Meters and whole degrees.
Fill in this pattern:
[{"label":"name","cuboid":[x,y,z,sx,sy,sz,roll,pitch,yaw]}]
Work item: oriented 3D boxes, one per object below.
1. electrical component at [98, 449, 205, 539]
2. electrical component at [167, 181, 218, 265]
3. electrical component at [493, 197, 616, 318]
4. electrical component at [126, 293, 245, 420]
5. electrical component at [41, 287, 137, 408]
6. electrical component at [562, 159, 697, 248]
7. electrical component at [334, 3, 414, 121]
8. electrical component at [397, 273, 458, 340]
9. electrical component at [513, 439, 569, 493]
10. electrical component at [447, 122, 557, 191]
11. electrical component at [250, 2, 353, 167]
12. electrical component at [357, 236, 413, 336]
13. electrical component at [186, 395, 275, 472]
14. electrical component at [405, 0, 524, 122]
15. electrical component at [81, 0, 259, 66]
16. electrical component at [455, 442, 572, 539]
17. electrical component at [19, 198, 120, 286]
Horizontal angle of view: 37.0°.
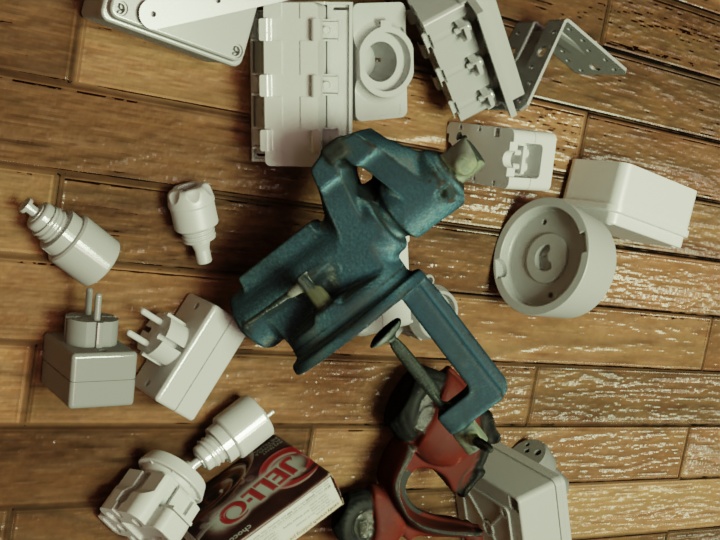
[{"label":"electrical component","cuboid":[-0.154,0.175,0.818,0.058,0.078,0.057,55,52,-30]},{"label":"electrical component","cuboid":[-0.123,-0.034,0.811,0.035,0.035,0.061,-22,115,-28]},{"label":"electrical component","cuboid":[0.182,-0.007,0.978,0.060,0.108,0.108,14,93,-41]},{"label":"electrical component","cuboid":[-0.142,0.056,0.811,0.076,0.047,0.083,38,79,-34]},{"label":"electrical component","cuboid":[-0.192,0.052,0.766,0.047,0.066,0.076,1,100,-34]},{"label":"electrical component","cuboid":[0.257,-0.063,1.030,0.113,0.078,0.057,15,89,-35]},{"label":"electrical component","cuboid":[0.006,-0.166,0.854,0.050,0.056,0.089,-10,106,-31]},{"label":"electrical component","cuboid":[0.052,0.033,0.929,0.066,0.055,0.048,-52,123,-13]},{"label":"electrical component","cuboid":[0.174,0.199,1.055,0.045,0.045,0.055,-43,120,-18]},{"label":"electrical component","cuboid":[0.122,-0.098,0.926,0.056,0.089,0.050,0,101,-34]},{"label":"electrical component","cuboid":[-0.047,-0.140,0.813,0.079,0.063,0.121,2,103,8]},{"label":"electrical component","cuboid":[0.000,0.000,0.884,0.061,0.062,0.096,-12,107,-31]},{"label":"electrical component","cuboid":[-0.105,0.134,0.858,0.078,0.040,0.040,-37,118,-22]},{"label":"electrical component","cuboid":[0.085,-0.182,0.875,0.063,0.078,0.121,-28,142,3]},{"label":"electrical component","cuboid":[-0.126,-0.211,0.756,0.109,0.056,0.108,14,93,-35]},{"label":"electrical component","cuboid":[0.141,0.229,1.002,0.056,0.109,0.108,-19,111,-26]},{"label":"electrical component","cuboid":[-0.205,-0.022,0.756,0.078,0.040,0.040,43,77,-32]}]
